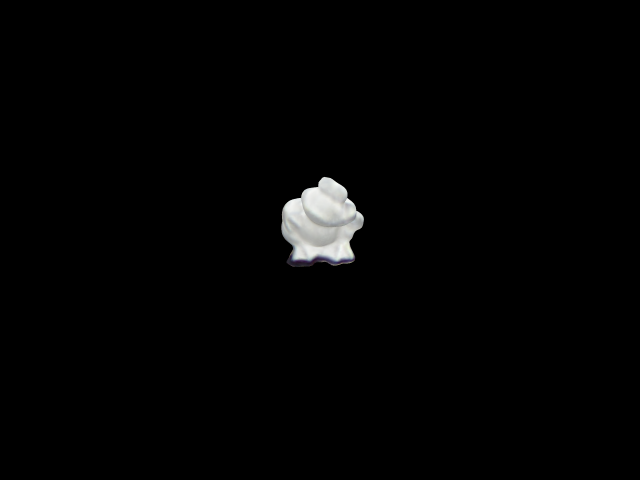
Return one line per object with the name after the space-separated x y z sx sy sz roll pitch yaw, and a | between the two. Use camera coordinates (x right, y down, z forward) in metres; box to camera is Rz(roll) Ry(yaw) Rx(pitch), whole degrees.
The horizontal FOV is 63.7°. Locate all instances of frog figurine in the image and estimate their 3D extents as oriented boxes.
0.003 -0.043 0.850 0.137 0.156 0.125 11 36 15 | frog figurine
